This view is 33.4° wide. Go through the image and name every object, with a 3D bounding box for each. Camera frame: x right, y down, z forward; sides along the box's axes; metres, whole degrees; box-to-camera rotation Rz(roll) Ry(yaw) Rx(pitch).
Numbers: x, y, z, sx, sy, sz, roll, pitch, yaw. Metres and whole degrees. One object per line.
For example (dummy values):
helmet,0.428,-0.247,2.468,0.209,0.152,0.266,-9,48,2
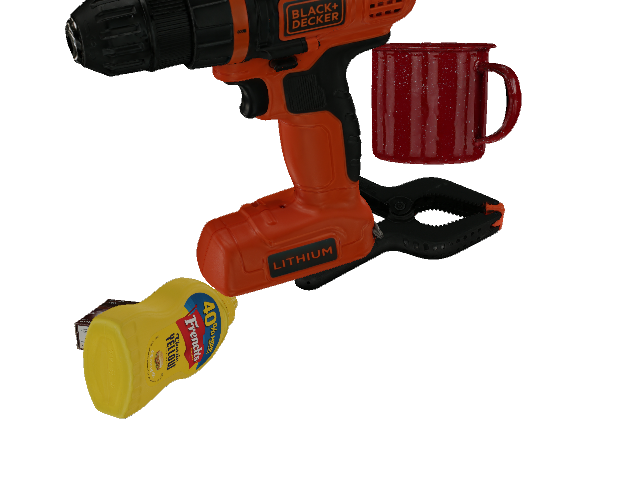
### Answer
pudding box,-0.225,0.105,1.286,0.114,0.039,0.090,2,15,15
mug,0.088,-0.098,0.756,0.117,0.081,0.093,7,14,33
clamp,0.071,-0.014,1.034,0.210,0.164,0.036,4,-39,6
mustard bottle,-0.139,0.088,1.005,0.058,0.096,0.191,10,21,28
power drill,-0.035,-0.062,0.573,0.184,0.188,0.057,-15,39,-19
